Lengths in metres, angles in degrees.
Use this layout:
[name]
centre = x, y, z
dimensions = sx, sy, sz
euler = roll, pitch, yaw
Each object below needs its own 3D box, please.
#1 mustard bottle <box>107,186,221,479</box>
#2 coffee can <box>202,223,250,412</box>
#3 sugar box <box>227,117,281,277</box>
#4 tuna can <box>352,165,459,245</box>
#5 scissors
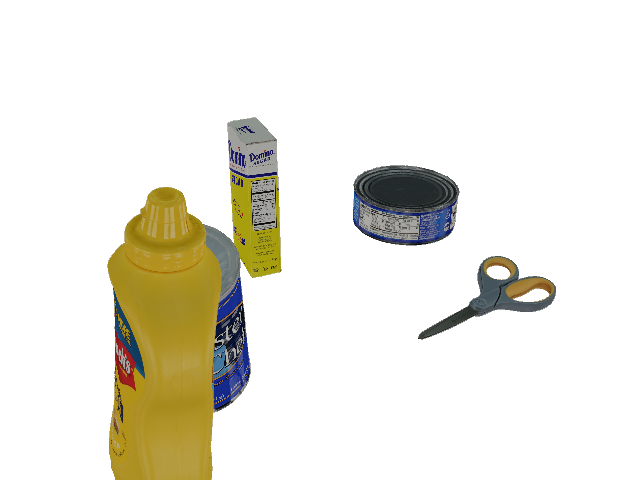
[mustard bottle]
centre = -0.085, 0.056, 0.580
dimensions = 0.058, 0.192, 0.096
euler = -4, 36, -17
[coffee can]
centre = -0.115, 0.069, 0.916
dimensions = 0.103, 0.103, 0.140
euler = -1, -45, 1
[sugar box]
centre = -0.082, -0.053, 1.312
dimensions = 0.048, 0.176, 0.093
euler = -11, 26, -16
[tuna can]
centre = 0.069, -0.029, 0.872
dimensions = 0.086, 0.034, 0.086
euler = 2, 28, -1
[scissors]
centre = 0.165, 0.058, 1.151
dimensions = 0.201, 0.016, 0.096
euler = -9, 40, -29
